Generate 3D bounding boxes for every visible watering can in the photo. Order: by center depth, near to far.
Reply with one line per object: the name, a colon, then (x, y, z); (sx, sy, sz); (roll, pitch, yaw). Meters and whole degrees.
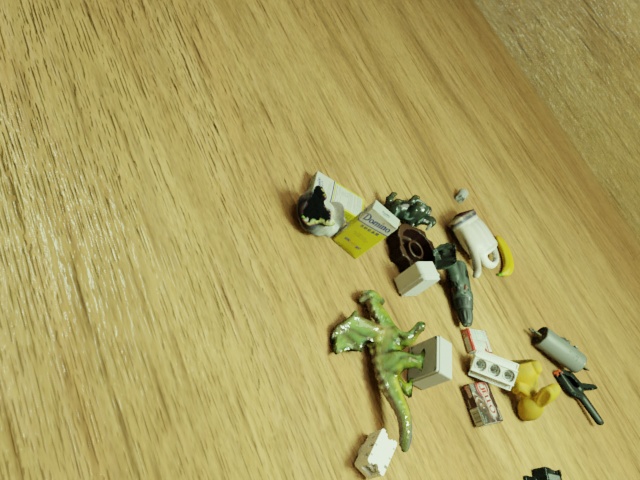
watering can: (0.531, 0.007, 1.775); (0.226, 0.102, 0.350); (56, 30, 8)

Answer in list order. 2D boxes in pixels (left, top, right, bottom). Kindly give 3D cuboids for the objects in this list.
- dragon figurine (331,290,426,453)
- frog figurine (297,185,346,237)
dragon figurine: (0.136, 0.287, 1.283); (0.242, 0.119, 0.420); (20, 45, -5)
frog figurine: (0.004, -0.072, 1.439); (0.138, 0.122, 0.158); (50, 5, 13)
